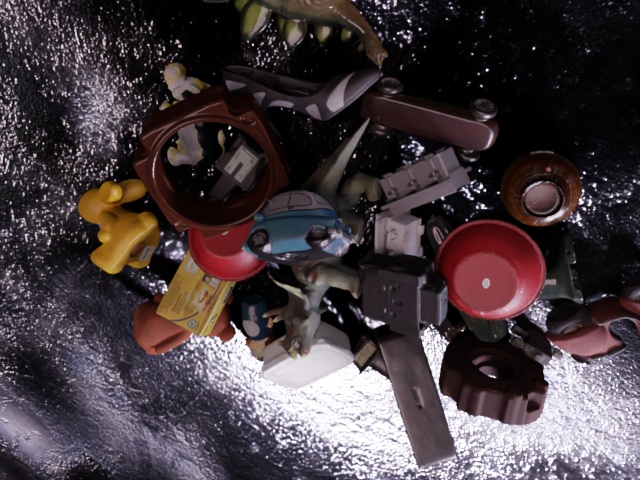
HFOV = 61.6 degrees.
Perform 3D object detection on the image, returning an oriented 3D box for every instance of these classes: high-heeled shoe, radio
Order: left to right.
[{"bbox_3d":[-0.036,-0.243,0.805,0.249,0.086,0.145,-21,115,38],"label":"high-heeled shoe"},{"bbox_3d":[0.158,0.250,0.913,0.073,0.131,0.229,-16,91,2],"label":"radio"}]

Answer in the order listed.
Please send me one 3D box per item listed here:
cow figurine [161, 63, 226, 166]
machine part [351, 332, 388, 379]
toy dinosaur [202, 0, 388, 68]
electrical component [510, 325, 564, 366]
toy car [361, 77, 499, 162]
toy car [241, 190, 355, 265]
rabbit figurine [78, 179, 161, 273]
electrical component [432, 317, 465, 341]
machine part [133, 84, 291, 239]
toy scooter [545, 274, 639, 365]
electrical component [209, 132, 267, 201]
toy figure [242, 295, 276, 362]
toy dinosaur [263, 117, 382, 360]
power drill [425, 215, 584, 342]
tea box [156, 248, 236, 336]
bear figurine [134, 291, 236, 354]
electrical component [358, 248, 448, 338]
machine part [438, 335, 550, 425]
[{"bbox_3d":[-0.209,-0.208,0.897,0.098,0.068,0.167,5,119,10],"label":"cow figurine"},{"bbox_3d":[0.122,0.236,1.007,0.139,0.039,0.084,32,112,5],"label":"machine part"},{"bbox_3d":[-0.086,-0.401,0.750,0.471,0.105,0.198,46,123,0],"label":"toy dinosaur"},{"bbox_3d":[0.358,0.176,0.882,0.094,0.063,0.021,30,119,2],"label":"electrical component"},{"bbox_3d":[0.161,-0.181,0.793,0.202,0.053,0.089,18,138,12],"label":"toy car"},{"bbox_3d":[-0.034,-0.023,0.792,0.162,0.109,0.103,-10,74,27],"label":"toy car"},{"bbox_3d":[-0.392,-0.042,1.015,0.173,0.122,0.162,38,118,21],"label":"rabbit figurine"},{"bbox_3d":[0.203,0.125,0.909,0.045,0.078,0.102,-37,93,4],"label":"electrical component"},{"bbox_3d":[-0.161,-0.114,0.817,0.201,0.087,0.201,-22,122,6],"label":"machine part"},{"bbox_3d":[0.455,0.142,0.831,0.184,0.075,0.135,-29,103,23],"label":"toy scooter"},{"bbox_3d":[-0.136,-0.117,0.912,0.075,0.048,0.119,36,107,0],"label":"electrical component"},{"bbox_3d":[-0.120,0.182,1.055,0.064,0.058,0.154,26,130,50],"label":"toy figure"},{"bbox_3d":[-0.004,-0.006,0.898,0.192,0.131,0.404,9,108,21],"label":"toy dinosaur"},{"bbox_3d":[0.291,0.047,0.839,0.207,0.086,0.231,-15,107,19],"label":"power drill"},{"bbox_3d":[-0.213,0.080,0.987,0.098,0.068,0.169,28,87,6],"label":"tea box"},{"bbox_3d":[-0.265,0.159,1.075,0.196,0.132,0.120,-8,78,-8],"label":"bear figurine"},{"bbox_3d":[0.128,0.081,0.819,0.134,0.058,0.114,11,123,32],"label":"electrical component"},{"bbox_3d":[0.279,0.220,0.872,0.180,0.179,0.056,10,113,14],"label":"machine part"}]
